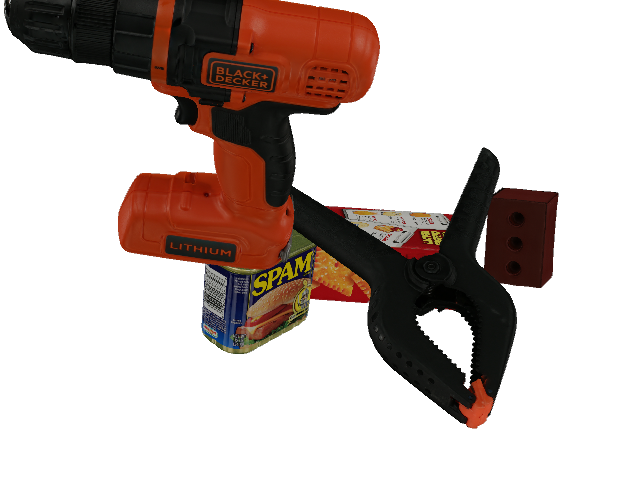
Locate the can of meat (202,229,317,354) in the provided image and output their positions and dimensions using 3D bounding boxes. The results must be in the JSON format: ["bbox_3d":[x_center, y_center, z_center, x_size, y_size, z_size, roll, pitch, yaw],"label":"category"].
[{"bbox_3d":[-0.050,0.035,0.873,0.058,0.084,0.101,29,36,32],"label":"can of meat"}]

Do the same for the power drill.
[{"bbox_3d":[-0.073,-0.062,0.582,0.184,0.057,0.188,9,-35,-4],"label":"power drill"}]

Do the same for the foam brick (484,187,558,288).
[{"bbox_3d":[0.175,-0.003,0.932,0.053,0.078,0.051,6,16,22],"label":"foam brick"}]

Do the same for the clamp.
[{"bbox_3d":[0.058,0.025,0.693,0.164,0.210,0.036,-6,-38,-6],"label":"clamp"}]

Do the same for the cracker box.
[{"bbox_3d":[0.055,0.016,1.146,0.214,0.072,0.164,5,15,9],"label":"cracker box"}]
